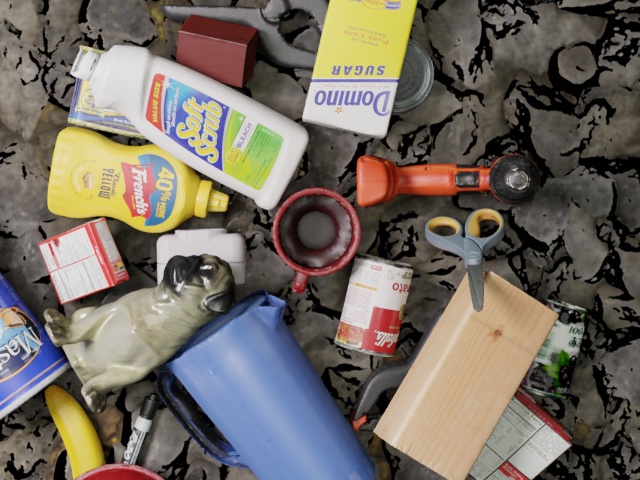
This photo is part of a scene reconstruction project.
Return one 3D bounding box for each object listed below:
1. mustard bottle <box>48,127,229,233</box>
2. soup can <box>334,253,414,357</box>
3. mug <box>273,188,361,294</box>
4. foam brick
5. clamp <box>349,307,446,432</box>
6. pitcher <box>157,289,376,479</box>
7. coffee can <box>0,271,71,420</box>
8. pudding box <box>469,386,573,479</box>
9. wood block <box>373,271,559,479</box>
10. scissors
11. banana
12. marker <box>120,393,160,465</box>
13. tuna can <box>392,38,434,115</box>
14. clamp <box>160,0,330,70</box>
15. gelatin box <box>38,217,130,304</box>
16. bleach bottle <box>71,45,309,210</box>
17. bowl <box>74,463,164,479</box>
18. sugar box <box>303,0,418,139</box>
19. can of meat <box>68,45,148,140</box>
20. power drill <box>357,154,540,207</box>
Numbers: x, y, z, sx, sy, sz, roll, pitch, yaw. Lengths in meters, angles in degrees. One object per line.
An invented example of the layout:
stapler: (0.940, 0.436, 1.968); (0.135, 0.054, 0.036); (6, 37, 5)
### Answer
mustard bottle: (-0.194, -0.059, 1.164); (0.191, 0.058, 0.096); (11, 101, -2)
soup can: (0.059, 0.071, 1.171); (0.068, 0.068, 0.102); (13, 92, -2)
mug: (-0.008, 0.001, 1.159); (0.093, 0.081, 0.117); (14, 92, -2)
foam brick: (-0.111, -0.202, 1.144); (0.078, 0.053, 0.051); (14, 123, 5)
clamp: (0.106, 0.153, 1.192); (0.171, 0.039, 0.120); (-22, 88, -7)
pitcher: (-0.056, 0.189, 1.153); (0.144, 0.149, 0.243); (-37, 97, -22)
coffee can: (-0.349, 0.111, 1.147); (0.103, 0.103, 0.140); (-36, 93, 0)
pudding box: (0.208, 0.225, 1.181); (0.090, 0.039, 0.114); (42, 110, -2)
wood block: (0.154, 0.144, 1.135); (0.091, 0.090, 0.206); (32, 84, -7)
scissors: (0.144, 0.018, 1.123); (0.096, 0.201, 0.016); (3, 120, 21)
banana: (-0.271, 0.259, 1.188); (0.069, 0.037, 0.198); (0, 93, -3)
marker: (-0.207, 0.229, 1.197); (0.020, 0.020, 0.121); (21, 92, -2)
tuna can: (0.083, -0.182, 1.177); (0.086, 0.034, 0.086); (0, 93, -2)
clamp: (-0.059, -0.249, 1.169); (0.165, 0.036, 0.210); (-43, 97, 11)
gelatin box: (-0.258, 0.023, 1.162); (0.089, 0.030, 0.073); (-19, 94, 34)
bleach bottle: (-0.142, -0.126, 1.120); (0.250, 0.068, 0.103); (24, 102, -19)
bowl: (-0.219, 0.320, 1.130); (0.162, 0.055, 0.162); (0, 81, 3)
sugar box: (0.044, -0.203, 1.133); (0.093, 0.048, 0.176); (12, 91, -2)
can of meat: (-0.217, -0.158, 1.160); (0.102, 0.057, 0.084); (12, 94, -2)
power drill: (0.135, -0.062, 1.119); (0.188, 0.184, 0.057); (1, 92, 8)
